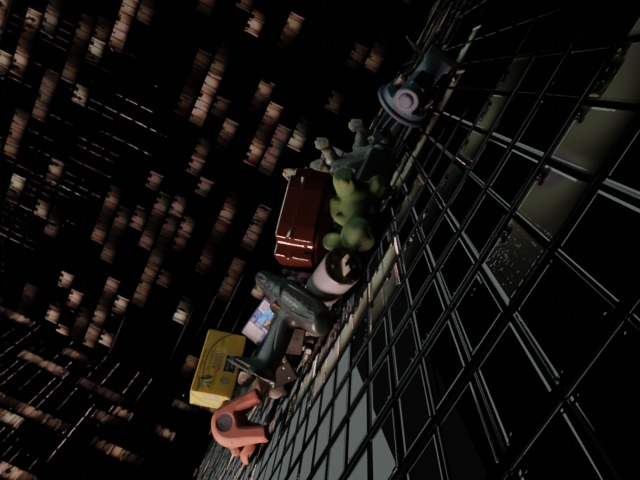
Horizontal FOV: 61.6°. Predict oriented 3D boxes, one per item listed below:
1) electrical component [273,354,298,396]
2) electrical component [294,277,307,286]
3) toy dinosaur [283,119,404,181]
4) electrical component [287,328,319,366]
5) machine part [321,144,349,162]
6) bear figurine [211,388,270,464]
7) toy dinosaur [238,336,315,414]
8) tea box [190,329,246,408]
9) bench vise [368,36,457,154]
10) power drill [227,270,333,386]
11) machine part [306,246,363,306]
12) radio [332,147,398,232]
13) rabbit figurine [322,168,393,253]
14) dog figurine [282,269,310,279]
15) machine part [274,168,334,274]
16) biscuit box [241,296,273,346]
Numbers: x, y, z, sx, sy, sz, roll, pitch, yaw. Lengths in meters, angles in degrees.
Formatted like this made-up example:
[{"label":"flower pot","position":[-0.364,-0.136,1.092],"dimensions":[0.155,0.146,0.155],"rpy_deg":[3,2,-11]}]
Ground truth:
[{"label":"electrical component","position":[-0.080,0.287,1.159],"dimensions":[0.063,0.094,0.021],"rpy_deg":[-25,5,4]},{"label":"electrical component","position":[-0.072,0.147,1.377],"dimensions":[0.115,0.058,0.134],"rpy_deg":[-32,-10,4]},{"label":"toy dinosaur","position":[0.097,-0.205,1.420],"dimensions":[0.192,0.405,0.131],"rpy_deg":[58,-166,-54]},{"label":"electrical component","position":[-0.058,0.216,1.129],"dimensions":[0.045,0.102,0.078],"rpy_deg":[-85,11,-71]},{"label":"machine part","position":[0.087,-0.226,1.579],"dimensions":[0.179,0.179,0.056],"rpy_deg":[-79,13,-78]},{"label":"bear figurine","position":[-0.161,0.421,1.192],"dimensions":[0.195,0.132,0.120],"rpy_deg":[67,-175,-56]},{"label":"toy dinosaur","position":[-0.108,0.292,1.277],"dimensions":[0.471,0.105,0.198],"rpy_deg":[-53,-2,14]},{"label":"tea box","position":[-0.239,0.305,1.272],"dimensions":[0.068,0.098,0.170],"rpy_deg":[106,173,-45]},{"label":"bench vise","position":[0.183,-0.302,1.162],"dimensions":[0.240,0.129,0.224],"rpy_deg":[-50,14,44]},{"label":"power drill","position":[-0.095,0.175,1.082],"dimensions":[0.207,0.232,0.085],"rpy_deg":[-54,-44,-20]},{"label":"machine part","position":[0.025,0.076,1.064],"dimensions":[0.079,0.079,0.243],"rpy_deg":[-65,3,-23]},{"label":"radio","position":[0.102,-0.099,1.273],"dimensions":[0.229,0.073,0.131],"rpy_deg":[-64,2,-35]},{"label":"rabbit figurine","position":[0.063,-0.036,1.063],"dimensions":[0.170,0.121,0.159],"rpy_deg":[-90,24,-47]},{"label":"dog figurine","position":[-0.068,0.163,1.560],"dimensions":[0.191,0.108,0.219],"rpy_deg":[-43,20,9]},{"label":"machine part","position":[-0.025,-0.036,1.144],"dimensions":[0.201,0.087,0.201],"rpy_deg":[70,-149,-72]},{"label":"biscuit box","position":[-0.121,0.174,1.257],"dimensions":[0.063,0.059,0.202],"rpy_deg":[-50,-2,-40]}]
